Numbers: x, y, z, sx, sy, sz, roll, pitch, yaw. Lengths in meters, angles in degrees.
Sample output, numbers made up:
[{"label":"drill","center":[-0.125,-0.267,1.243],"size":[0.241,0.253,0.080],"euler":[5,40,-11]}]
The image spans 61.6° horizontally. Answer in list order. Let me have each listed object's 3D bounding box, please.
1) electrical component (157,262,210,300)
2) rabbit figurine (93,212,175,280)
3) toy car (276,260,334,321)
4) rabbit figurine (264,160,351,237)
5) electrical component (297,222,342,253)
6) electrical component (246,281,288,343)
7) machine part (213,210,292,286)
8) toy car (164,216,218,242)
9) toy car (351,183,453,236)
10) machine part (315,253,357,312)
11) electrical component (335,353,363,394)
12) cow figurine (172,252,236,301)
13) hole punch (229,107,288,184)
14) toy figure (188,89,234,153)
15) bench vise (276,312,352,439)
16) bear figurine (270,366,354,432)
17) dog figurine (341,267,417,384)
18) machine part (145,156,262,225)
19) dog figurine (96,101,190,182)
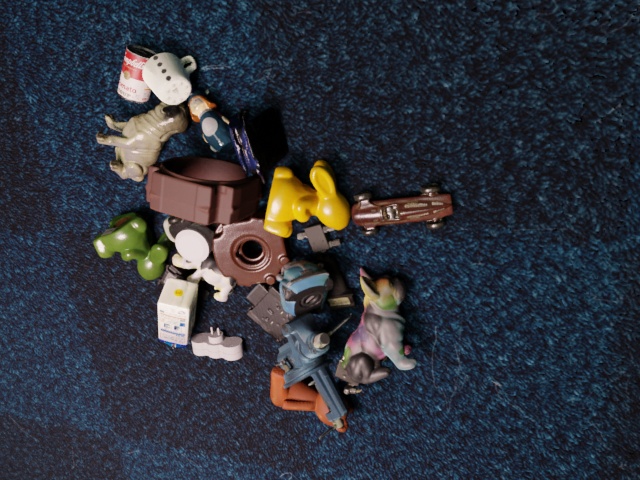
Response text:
[{"label":"electrical component","center":[-0.333,0.111,1.322],"size":[0.119,0.048,0.075],"euler":[41,120,4]},{"label":"rabbit figurine","center":[-0.425,0.017,1.304],"size":[0.159,0.121,0.170],"euler":[-18,121,20]},{"label":"toy car","center":[-0.038,0.096,1.143],"size":[0.161,0.109,0.103],"euler":[95,156,-53]},{"label":"rabbit figurine","center":[-0.017,-0.082,1.099],"size":[0.173,0.122,0.162],"euler":[17,107,0]},{"label":"electrical component","center":[-0.002,-0.003,1.158],"size":[0.094,0.021,0.063],"euler":[-14,105,25]},{"label":"electrical component","center":[-0.102,0.154,1.241],"size":[0.134,0.058,0.115],"euler":[42,117,1]},{"label":"machine part","center":[-0.149,0.020,1.178],"size":[0.179,0.056,0.179],"euler":[1,114,2]},{"label":"toy car","center":[-0.269,-0.039,1.232],"size":[0.202,0.056,0.073],"euler":[-12,113,22]},{"label":"toy car","center":[0.157,-0.058,1.057],"size":[0.202,0.053,0.089],"euler":[-4,106,24]},{"label":"machine part","center":[0.030,0.092,1.176],"size":[0.084,0.039,0.138],"euler":[-13,107,34]},{"label":"electrical component","center":[0.074,0.304,1.236],"size":[0.078,0.045,0.102],"euler":[26,117,9]},{"label":"cow figurine","center":[-0.265,0.061,1.263],"size":[0.167,0.068,0.098],"euler":[32,113,3]},{"label":"hole punch","center":[-0.139,-0.195,1.079],"size":[0.092,0.116,0.142],"euler":[3,124,27]},{"label":"toy figure","center":[-0.231,-0.254,1.118],"size":[0.064,0.057,0.154],"euler":[-32,80,-11]},{"label":"bench vise","center":[-0.004,0.277,1.123],"size":[0.223,0.129,0.240],"euler":[-39,76,45]},{"label":"bear figurine","center":[-0.014,0.356,1.252],"size":[0.196,0.120,0.131],"euler":[13,111,15]},{"label":"dog figurine","center":[0.108,0.171,1.132],"size":[0.192,0.108,0.219],"euler":[-22,97,11]},{"label":"machine part","center":[-0.235,-0.109,1.107],"size":[0.201,0.201,0.087],"euler":[16,113,15]},{"label":"dog figurine","center":[-0.364,-0.214,1.187],"size":[0.191,0.121,0.172],"euler":[-8,145,6]}]
